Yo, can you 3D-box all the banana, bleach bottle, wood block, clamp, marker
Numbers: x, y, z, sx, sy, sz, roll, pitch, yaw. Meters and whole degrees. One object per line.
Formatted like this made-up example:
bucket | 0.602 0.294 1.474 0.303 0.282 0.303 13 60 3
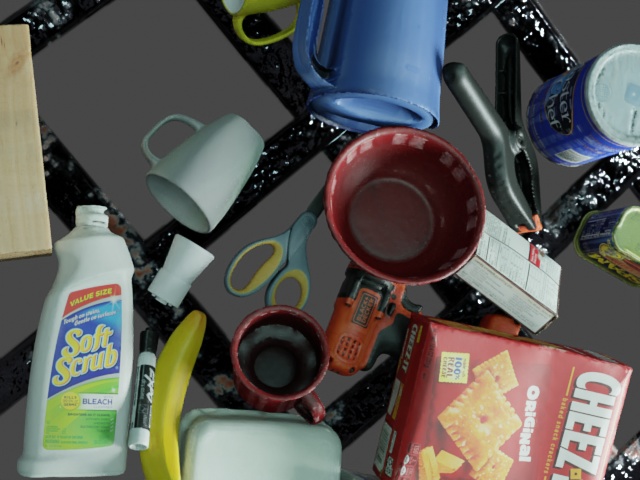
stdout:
banana | -0.139 0.162 1.009 0.037 0.070 0.198 42 38 -47
bleach bottle | -0.227 0.093 1.004 0.102 0.068 0.251 3 83 -19
wood block | -0.303 -0.085 0.986 0.090 0.091 0.206 -6 87 -13
clamp | 0.195 -0.111 1.114 0.164 0.036 0.210 -44 118 -49
marker | -0.165 0.138 1.003 0.020 0.020 0.121 9 57 -13

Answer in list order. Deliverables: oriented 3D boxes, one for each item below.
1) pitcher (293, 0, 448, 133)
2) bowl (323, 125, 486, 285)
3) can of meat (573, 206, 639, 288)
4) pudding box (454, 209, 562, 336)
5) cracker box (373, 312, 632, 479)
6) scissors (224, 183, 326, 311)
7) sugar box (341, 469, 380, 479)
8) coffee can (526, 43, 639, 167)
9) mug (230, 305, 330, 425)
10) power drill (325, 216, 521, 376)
pitcher | 0.060 -0.236 1.064 0.145 0.149 0.243 7 80 6
bowl | 0.077 -0.028 1.045 0.162 0.055 0.162 3 73 -11
can of meat | 0.336 0.007 1.135 0.102 0.084 0.057 29 80 -10
pudding box | 0.194 0.032 1.097 0.113 0.039 0.090 35 36 -8
cracker box | 0.175 0.173 1.030 0.213 0.072 0.164 13 93 -11
scissors | -0.007 0.001 1.088 0.201 0.016 0.096 -39 96 -13
sugar box | 0.107 0.268 1.054 0.176 0.093 0.048 11 85 -12
coffee can | 0.290 -0.136 1.106 0.102 0.140 0.103 1 85 -14
mug | -0.034 0.128 1.024 0.093 0.081 0.117 -36 77 -20
power drill | 0.107 0.076 1.090 0.187 0.057 0.184 25 78 -9
